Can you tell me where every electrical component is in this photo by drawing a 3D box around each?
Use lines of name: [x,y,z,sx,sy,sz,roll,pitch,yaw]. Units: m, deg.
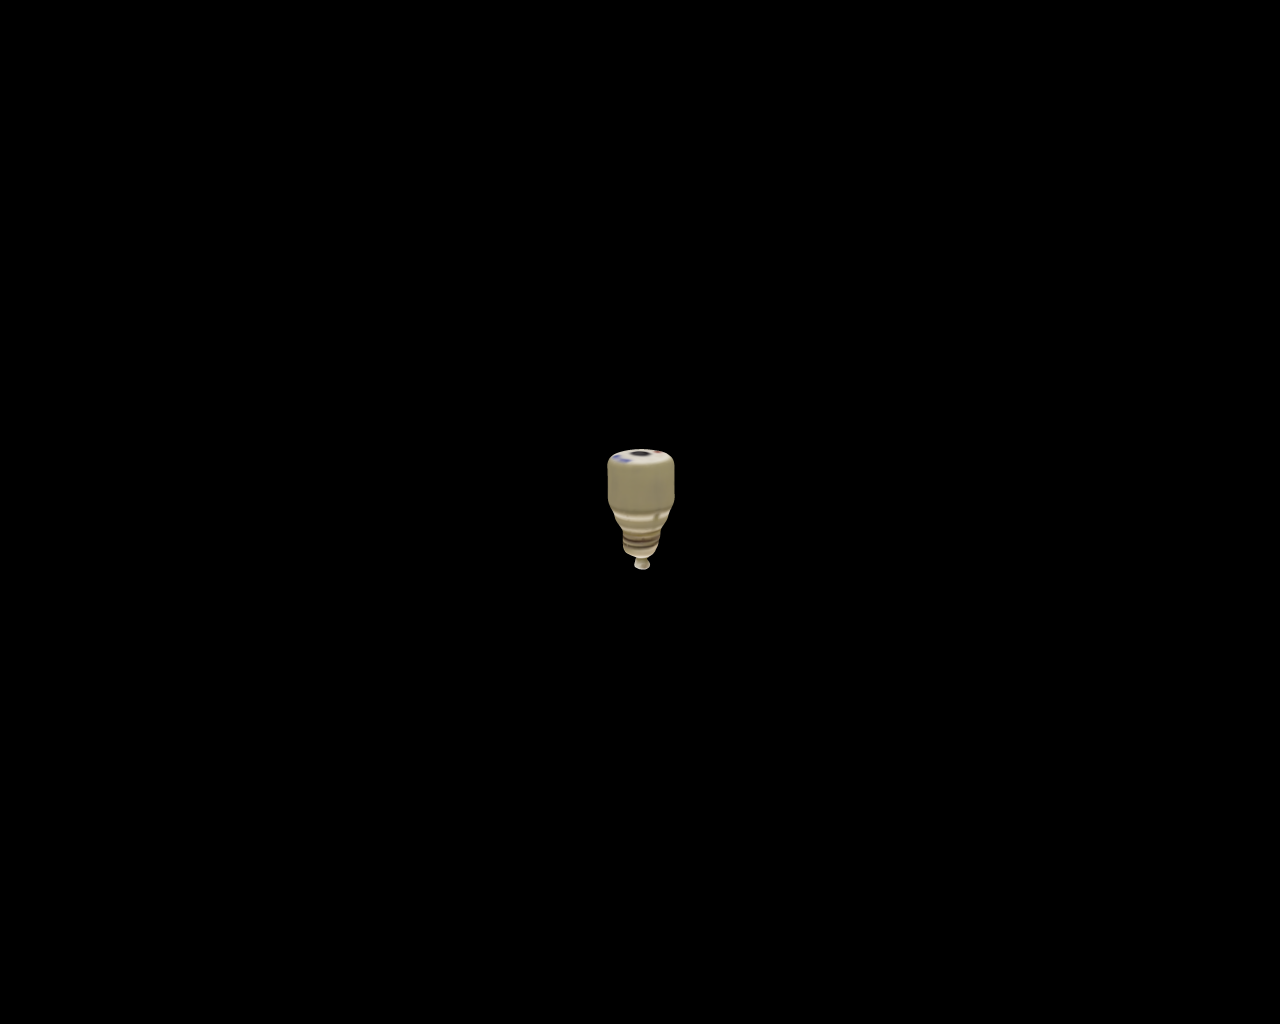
electrical component: [0.001,-0.003,0.650,0.040,0.078,0.040,0,17,0]
